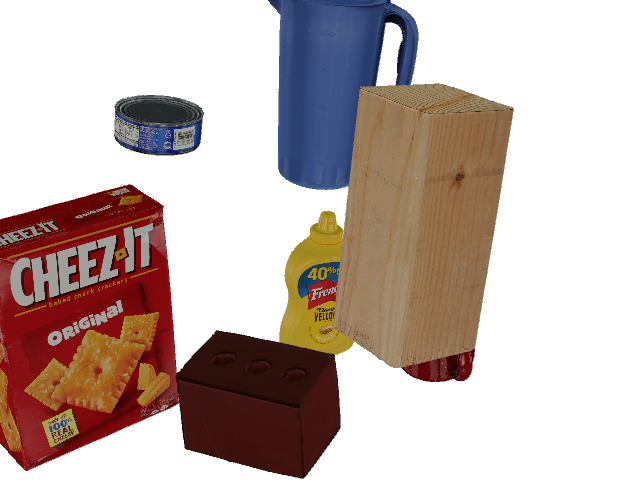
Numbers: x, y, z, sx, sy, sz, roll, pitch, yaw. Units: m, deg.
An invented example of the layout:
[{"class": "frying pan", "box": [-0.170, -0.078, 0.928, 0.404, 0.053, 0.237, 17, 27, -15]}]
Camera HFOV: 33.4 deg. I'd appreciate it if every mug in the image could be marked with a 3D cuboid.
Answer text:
[{"class": "mug", "box": [0.121, 0.095, 1.073, 0.093, 0.081, 0.117, -19, 38, -17]}]

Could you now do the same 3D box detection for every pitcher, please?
[{"class": "pitcher", "box": [0.019, -0.189, 1.310, 0.144, 0.243, 0.149, -9, 29, -27]}]

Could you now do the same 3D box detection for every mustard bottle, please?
[{"class": "mustard bottle", "box": [0.002, 0.053, 1.345, 0.096, 0.192, 0.058, -5, 26, -20]}]

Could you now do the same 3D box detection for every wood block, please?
[{"class": "wood block", "box": [0.080, -0.014, 0.860, 0.090, 0.206, 0.090, -8, 24, -35]}]

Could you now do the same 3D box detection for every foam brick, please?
[{"class": "foam brick", "box": [-0.034, 0.091, 0.601, 0.078, 0.051, 0.052, 9, 28, 21]}]

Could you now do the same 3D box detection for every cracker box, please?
[{"class": "cracker box", "box": [-0.215, 0.076, 0.953, 0.163, 0.214, 0.072, -19, 31, -34]}]

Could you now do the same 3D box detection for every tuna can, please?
[{"class": "tuna can", "box": [-0.158, -0.112, 1.039, 0.086, 0.034, 0.086, 6, 25, -3]}]
